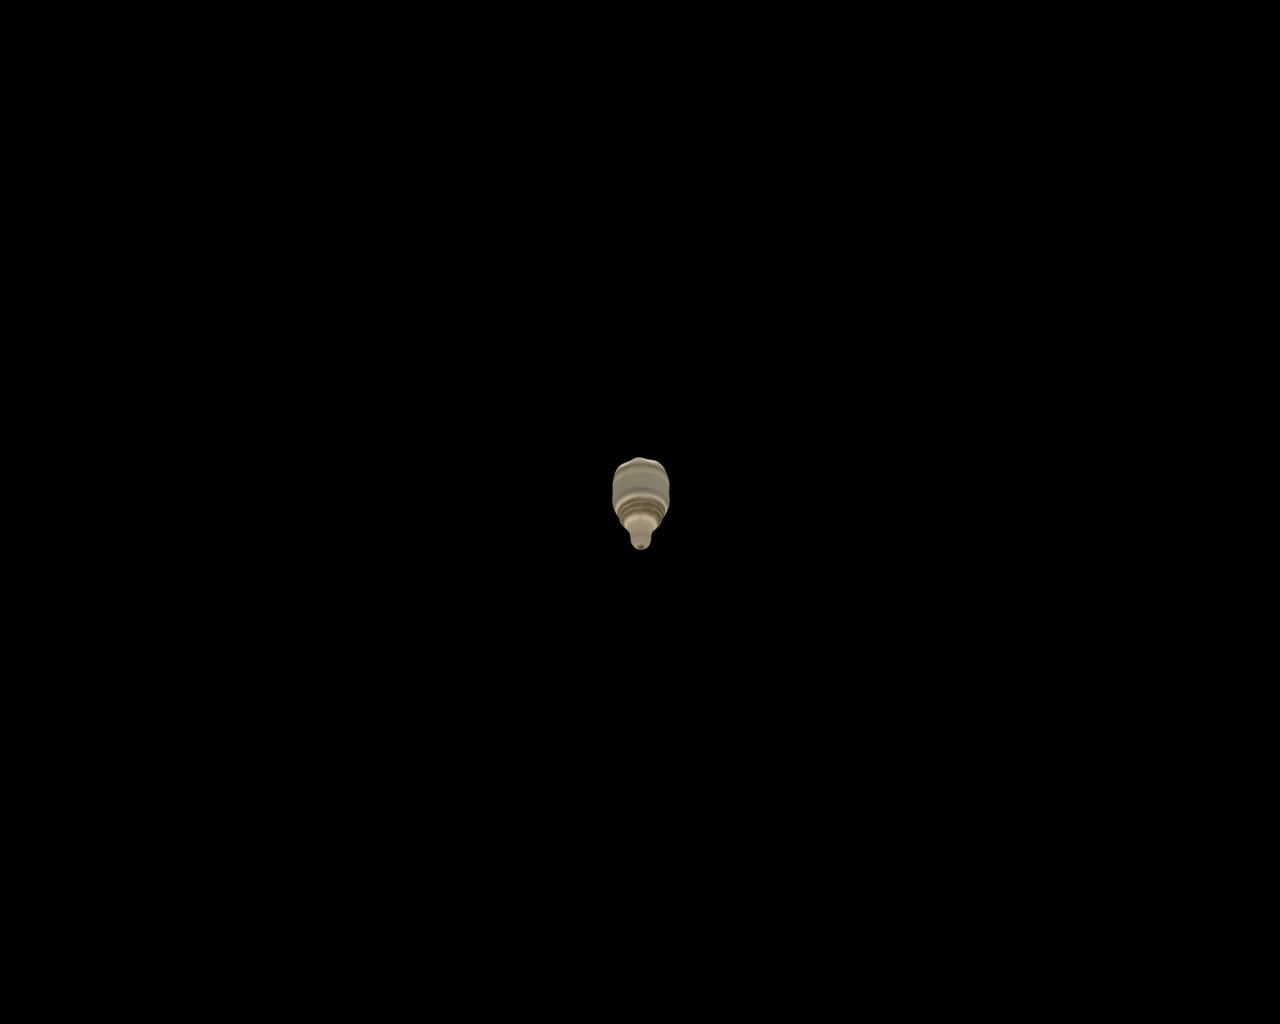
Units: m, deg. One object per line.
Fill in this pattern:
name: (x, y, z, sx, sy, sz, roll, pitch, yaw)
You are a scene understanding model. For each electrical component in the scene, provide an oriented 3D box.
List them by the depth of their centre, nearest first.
electrical component: (0.001, -0.003, 0.650, 0.035, 0.061, 0.035, 0, -39, 0)
